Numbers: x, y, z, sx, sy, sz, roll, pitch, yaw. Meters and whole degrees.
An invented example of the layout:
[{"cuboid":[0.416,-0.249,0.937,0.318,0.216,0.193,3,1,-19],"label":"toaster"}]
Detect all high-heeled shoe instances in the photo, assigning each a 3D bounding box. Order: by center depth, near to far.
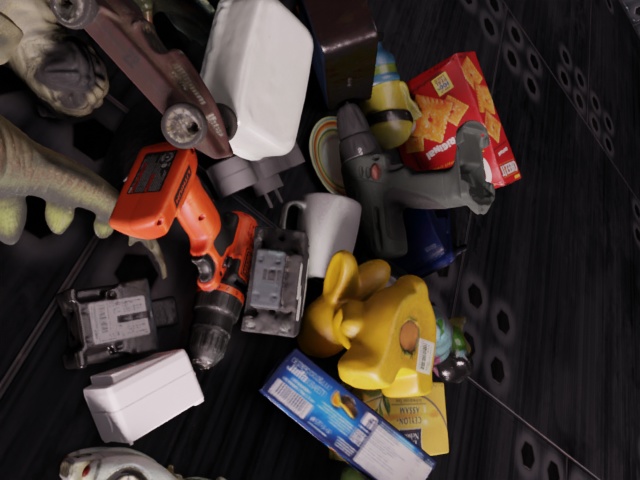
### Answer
[{"cuboid":[-0.138,-0.106,0.620,0.249,0.086,0.145,-52,147,-20],"label":"high-heeled shoe"}]

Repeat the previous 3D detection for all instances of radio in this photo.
[{"cuboid":[0.020,-0.267,0.705,0.229,0.073,0.131,63,9,-86],"label":"radio"}]

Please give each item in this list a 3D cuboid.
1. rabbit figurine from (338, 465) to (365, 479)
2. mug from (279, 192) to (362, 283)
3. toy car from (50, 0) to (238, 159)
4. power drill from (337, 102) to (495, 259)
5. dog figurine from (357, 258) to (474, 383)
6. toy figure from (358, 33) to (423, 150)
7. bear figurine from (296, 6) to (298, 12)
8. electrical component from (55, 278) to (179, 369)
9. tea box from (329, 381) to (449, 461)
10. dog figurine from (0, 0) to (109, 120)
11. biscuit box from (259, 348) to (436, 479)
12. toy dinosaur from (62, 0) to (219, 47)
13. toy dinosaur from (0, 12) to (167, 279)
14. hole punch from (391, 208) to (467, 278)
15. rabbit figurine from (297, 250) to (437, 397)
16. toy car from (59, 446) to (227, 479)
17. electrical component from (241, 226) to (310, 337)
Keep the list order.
[{"cuboid":[0.054,0.318,0.574,0.159,0.170,0.121,58,46,-15],"label":"rabbit figurine"},{"cuboid":[-0.001,-0.002,0.690,0.109,0.081,0.107,15,74,-34],"label":"mug"},{"cuboid":[-0.146,-0.155,0.478,0.202,0.053,0.089,47,16,1],"label":"toy car"},{"cuboid":[0.114,-0.094,0.706,0.086,0.207,0.232,-2,84,-54],"label":"power drill"},{"cuboid":[0.131,0.117,0.757,0.192,0.108,0.219,52,18,26],"label":"dog figurine"},{"cuboid":[0.091,-0.232,0.849,0.089,0.082,0.180,-24,100,-30],"label":"toy figure"},{"cuboid":[-0.007,-0.439,0.815,0.196,0.132,0.120,53,40,8],"label":"bear figurine"},{"cuboid":[-0.183,0.076,0.513,0.119,0.048,0.075,-1,79,-42],"label":"electrical component"},{"cuboid":[0.093,0.236,0.710,0.169,0.068,0.098,12,69,-42],"label":"tea box"},{"cuboid":[-0.271,-0.226,0.503,0.190,0.121,0.172,44,53,-43],"label":"dog figurine"},{"cuboid":[0.026,0.205,0.599,0.203,0.063,0.059,38,72,3],"label":"biscuit box"},{"cuboid":[-0.118,-0.345,0.666,0.405,0.131,0.192,-40,117,-48],"label":"toy dinosaur"},{"cuboid":[-0.304,-0.083,0.392,0.471,0.105,0.198,19,83,-40],"label":"toy dinosaur"},{"cuboid":[0.133,-0.007,0.786,0.092,0.142,0.116,37,41,-32],"label":"hole punch"},{"cuboid":[0.038,0.095,0.623,0.122,0.173,0.162,13,75,-41],"label":"rabbit figurine"},{"cuboid":[-0.137,0.231,0.488,0.201,0.074,0.056,37,58,-31],"label":"toy car"},{"cuboid":[-0.046,0.047,0.588,0.058,0.134,0.115,4,80,3],"label":"electrical component"}]
